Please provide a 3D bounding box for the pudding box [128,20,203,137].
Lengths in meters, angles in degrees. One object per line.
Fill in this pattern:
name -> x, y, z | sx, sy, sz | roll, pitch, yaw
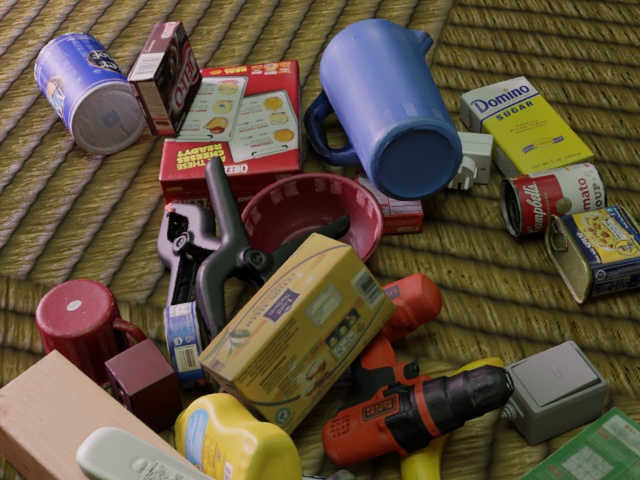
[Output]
pudding box -> -0.182, -0.193, 1.272 | 0.039, 0.090, 0.113 | 1, 47, 20

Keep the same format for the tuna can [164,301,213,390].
tuna can -> -0.131, 0.106, 1.066 | 0.033, 0.086, 0.086 | -11, 45, -3

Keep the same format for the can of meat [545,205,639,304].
can of meat -> 0.301, 0.012, 1.142 | 0.084, 0.057, 0.102 | -11, 45, -9

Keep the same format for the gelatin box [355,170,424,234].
gelatin box -> 0.080, -0.045, 1.239 | 0.073, 0.030, 0.089 | -3, 44, 0

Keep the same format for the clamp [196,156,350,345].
clamp -> -0.058, 0.025, 1.080 | 0.164, 0.036, 0.210 | 18, 59, -10

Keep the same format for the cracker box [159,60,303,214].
cracker box -> -0.103, -0.126, 1.308 | 0.164, 0.072, 0.213 | -5, 45, 3

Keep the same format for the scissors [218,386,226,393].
scissors -> -0.015, 0.114, 1.064 | 0.201, 0.016, 0.096 | -41, 62, -13

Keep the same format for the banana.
banana -> 0.118, 0.181, 1.004 | 0.070, 0.037, 0.197 | 18, 49, 9

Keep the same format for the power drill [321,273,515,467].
power drill -> 0.086, 0.115, 1.011 | 0.185, 0.057, 0.187 | -22, 33, 16

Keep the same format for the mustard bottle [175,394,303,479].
mustard bottle -> -0.084, 0.191, 0.958 | 0.058, 0.096, 0.192 | -5, 13, -29

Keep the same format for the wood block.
wood block -> -0.204, 0.204, 0.970 | 0.206, 0.090, 0.090 | 31, 55, 32

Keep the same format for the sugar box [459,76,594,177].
sugar box -> 0.247, -0.128, 1.296 | 0.093, 0.048, 0.176 | -17, 47, -12

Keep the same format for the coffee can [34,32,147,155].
coffee can -> -0.293, -0.189, 1.366 | 0.102, 0.103, 0.140 | -24, 47, -19

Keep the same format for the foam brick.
foam brick -> -0.169, 0.146, 1.034 | 0.051, 0.078, 0.053 | -26, 49, -22

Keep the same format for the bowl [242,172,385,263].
bowl -> -0.008, 0.001, 1.175 | 0.162, 0.055, 0.162 | -4, 49, 5

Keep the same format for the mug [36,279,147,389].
mug -> -0.230, 0.097, 1.086 | 0.117, 0.081, 0.093 | 10, 47, 15

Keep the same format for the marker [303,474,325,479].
marker -> 0.002, 0.226, 0.978 | 0.121, 0.020, 0.020 | 6, 46, 11

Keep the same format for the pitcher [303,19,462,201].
pitcher -> 0.075, -0.145, 1.250 | 0.144, 0.149, 0.243 | 6, 33, -15

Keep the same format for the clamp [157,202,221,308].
clamp -> -0.132, 0.008, 1.170 | 0.120, 0.039, 0.171 | -33, 44, 13

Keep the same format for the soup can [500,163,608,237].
soup can -> 0.261, -0.045, 1.195 | 0.102, 0.068, 0.068 | -11, 45, -6
